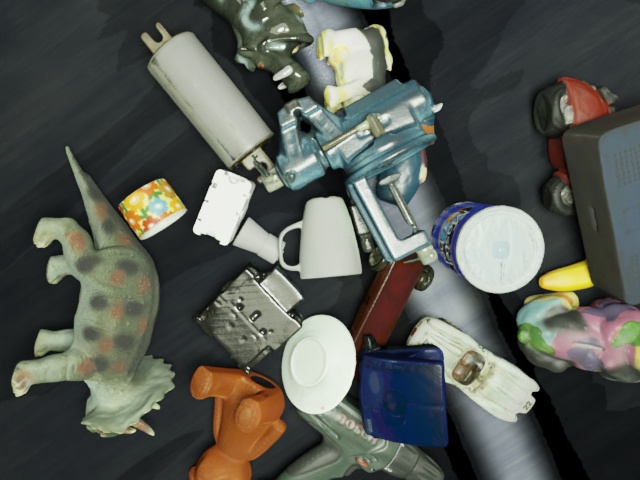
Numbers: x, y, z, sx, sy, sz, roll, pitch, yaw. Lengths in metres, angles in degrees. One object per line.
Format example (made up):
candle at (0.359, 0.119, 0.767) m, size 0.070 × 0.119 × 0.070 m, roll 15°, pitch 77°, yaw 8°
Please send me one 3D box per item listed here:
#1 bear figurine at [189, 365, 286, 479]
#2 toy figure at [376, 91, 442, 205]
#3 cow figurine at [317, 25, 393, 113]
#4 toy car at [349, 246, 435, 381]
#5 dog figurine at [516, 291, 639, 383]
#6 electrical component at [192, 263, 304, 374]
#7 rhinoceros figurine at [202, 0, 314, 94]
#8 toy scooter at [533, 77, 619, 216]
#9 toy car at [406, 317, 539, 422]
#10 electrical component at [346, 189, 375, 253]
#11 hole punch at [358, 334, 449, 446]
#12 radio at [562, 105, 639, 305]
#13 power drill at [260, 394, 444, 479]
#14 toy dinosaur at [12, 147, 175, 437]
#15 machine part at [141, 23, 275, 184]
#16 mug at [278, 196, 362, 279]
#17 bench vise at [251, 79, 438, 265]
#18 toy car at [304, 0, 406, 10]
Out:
bear figurine at (-0.130, 0.277, 0.728) m, size 0.120 × 0.132 × 0.195 m, roll 28°, pitch 91°, yaw 28°
toy figure at (0.118, -0.123, 0.720) m, size 0.064 × 0.058 × 0.154 m, roll 18°, pitch 91°, yaw -8°
cow figurine at (0.052, -0.194, 0.708) m, size 0.098 × 0.068 × 0.167 m, roll -9°, pitch 97°, yaw -6°
toy car at (0.080, 0.099, 0.744) m, size 0.089 × 0.053 × 0.202 m, roll 22°, pitch 97°, yaw -23°
dog figurine at (0.369, 0.133, 0.668) m, size 0.192 × 0.219 × 0.108 m, roll 5°, pitch 93°, yaw -2°
electrical component at (-0.089, 0.099, 0.740) m, size 0.134 × 0.058 × 0.115 m, roll -44°, pitch 97°, yaw 4°
rhinoceros figurine at (-0.076, -0.278, 0.693) m, size 0.112 × 0.073 × 0.190 m, roll -42°, pitch 94°, yaw 2°
toy scooter at (0.361, -0.127, 0.713) m, size 0.135 × 0.075 × 0.183 m, roll -8°, pitch 99°, yaw 0°
toy car at (0.214, 0.181, 0.752) m, size 0.202 × 0.056 × 0.073 m, roll 33°, pitch 95°, yaw -3°
electrical component at (0.053, -0.031, 0.724) m, size 0.021 × 0.063 × 0.094 m, roll -17°, pitch 99°, yaw 1°
hole punch at (0.107, 0.196, 0.683) m, size 0.116 × 0.092 × 0.142 m, roll -4°, pitch 96°, yaw 4°
radio at (0.397, -0.047, 0.665) m, size 0.131 × 0.073 × 0.229 m, roll -22°, pitch 110°, yaw -3°
power drill at (0.030, 0.329, 0.755) m, size 0.232 × 0.086 × 0.207 m, roll 43°, pitch 98°, yaw -3°
toy dinosaur at (-0.278, 0.088, 0.713) m, size 0.192 × 0.131 × 0.404 m, roll 8°, pitch 92°, yaw -14°
machine part at (-0.140, -0.179, 0.701) m, size 0.079 × 0.079 × 0.243 m, roll -40°, pitch 94°, yaw 3°
mug at (-0.001, -0.002, 0.723) m, size 0.110 × 0.081 × 0.107 m, roll -3°, pitch 85°, yaw 0°
bench vise at (0.053, -0.069, 0.631) m, size 0.224 × 0.129 × 0.240 m, roll -28°, pitch 89°, yaw -8°
toy car at (0.037, -0.341, 0.672) m, size 0.162 × 0.103 × 0.109 m, roll 13°, pitch 93°, yaw -6°
